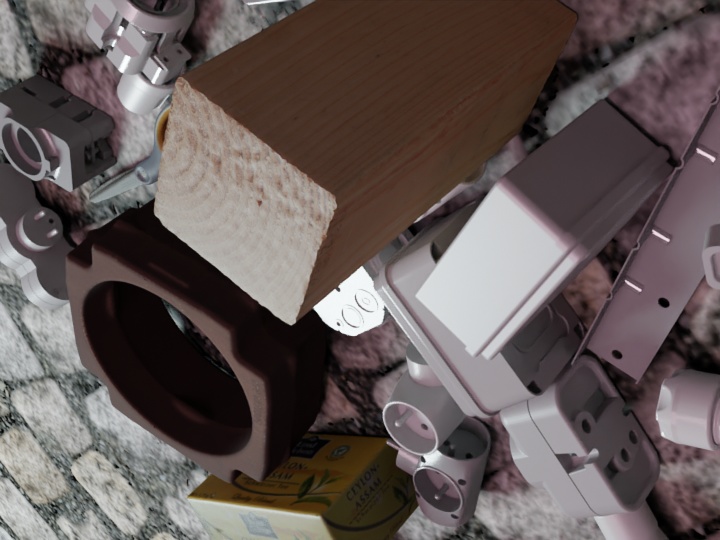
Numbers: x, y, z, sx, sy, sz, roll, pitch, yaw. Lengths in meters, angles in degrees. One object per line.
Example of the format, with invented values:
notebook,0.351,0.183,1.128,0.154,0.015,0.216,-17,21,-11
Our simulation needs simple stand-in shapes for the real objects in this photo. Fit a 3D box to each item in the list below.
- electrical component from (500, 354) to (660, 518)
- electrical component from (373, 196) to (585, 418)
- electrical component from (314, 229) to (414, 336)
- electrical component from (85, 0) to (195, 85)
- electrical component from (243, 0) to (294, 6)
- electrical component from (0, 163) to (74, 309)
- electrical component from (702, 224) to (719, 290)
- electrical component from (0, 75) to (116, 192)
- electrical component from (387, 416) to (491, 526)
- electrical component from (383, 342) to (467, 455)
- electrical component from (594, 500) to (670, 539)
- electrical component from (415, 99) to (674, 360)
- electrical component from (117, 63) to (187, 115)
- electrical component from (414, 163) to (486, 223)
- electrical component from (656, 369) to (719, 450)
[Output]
electrical component,0.135,0.106,0.676,0.059,0.054,0.095,-24,103,49
electrical component,0.072,0.023,0.650,0.113,0.078,0.057,54,137,-6
electrical component,0.000,0.000,0.718,0.080,0.051,0.080,24,134,27
electrical component,-0.142,-0.170,0.709,0.078,0.058,0.057,49,143,1
electrical component,-0.044,-0.199,0.592,0.062,0.061,0.096,5,124,40
electrical component,-0.288,-0.033,0.954,0.074,0.052,0.138,-22,104,49
electrical component,0.204,-0.020,0.502,0.078,0.057,0.058,-3,127,28
electrical component,-0.247,-0.108,0.855,0.089,0.056,0.050,30,137,21
electrical component,0.053,0.137,0.783,0.079,0.044,0.077,28,136,23
electrical component,0.051,0.067,0.704,0.043,0.077,0.079,13,128,36
electrical component,0.180,0.175,0.701,0.044,0.044,0.065,-23,99,49
electrical component,0.097,-0.021,0.569,0.056,0.109,0.108,44,140,10
electrical component,-0.148,-0.135,0.756,0.040,0.040,0.046,51,146,-2
electrical component,0.024,-0.071,0.645,0.079,0.044,0.077,54,140,-5
electrical component,0.202,0.080,0.604,0.062,0.043,0.043,9,126,37
